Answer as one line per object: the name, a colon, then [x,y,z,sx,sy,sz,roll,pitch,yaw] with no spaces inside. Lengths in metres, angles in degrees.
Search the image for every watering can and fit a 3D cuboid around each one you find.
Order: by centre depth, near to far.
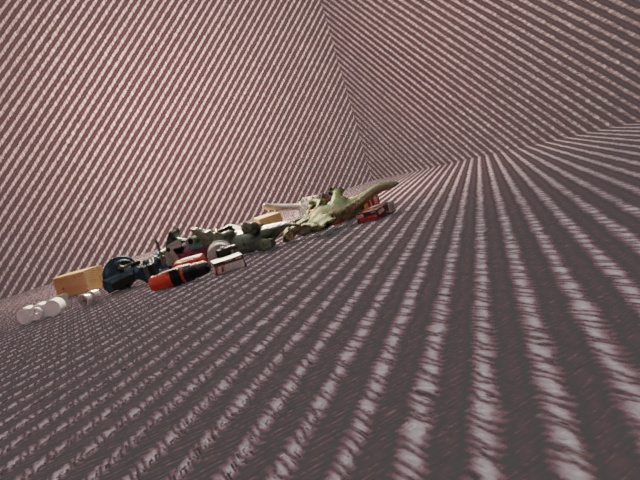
watering can: [-0.050,-0.139,2.187,0.348,0.104,0.223,1,-4,-28]

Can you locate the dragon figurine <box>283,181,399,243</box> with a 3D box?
dragon figurine: [0.049,-0.082,1.653,0.407,0.121,0.247,-21,18,27]

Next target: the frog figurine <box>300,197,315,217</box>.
frog figurine: [0.006,-0.103,2.039,0.158,0.125,0.136,21,-24,-29]
